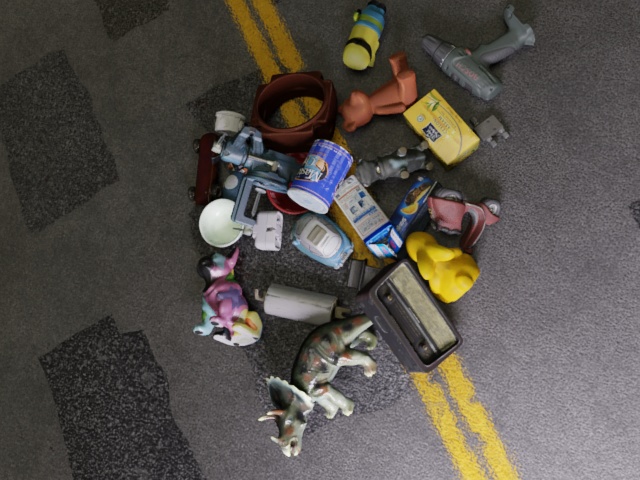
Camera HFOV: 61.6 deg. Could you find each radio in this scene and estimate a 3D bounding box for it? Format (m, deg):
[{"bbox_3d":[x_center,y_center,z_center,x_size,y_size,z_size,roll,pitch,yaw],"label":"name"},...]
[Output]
[{"bbox_3d":[0.192,0.169,1.168,0.131,0.073,0.229,-35,90,-25],"label":"radio"}]

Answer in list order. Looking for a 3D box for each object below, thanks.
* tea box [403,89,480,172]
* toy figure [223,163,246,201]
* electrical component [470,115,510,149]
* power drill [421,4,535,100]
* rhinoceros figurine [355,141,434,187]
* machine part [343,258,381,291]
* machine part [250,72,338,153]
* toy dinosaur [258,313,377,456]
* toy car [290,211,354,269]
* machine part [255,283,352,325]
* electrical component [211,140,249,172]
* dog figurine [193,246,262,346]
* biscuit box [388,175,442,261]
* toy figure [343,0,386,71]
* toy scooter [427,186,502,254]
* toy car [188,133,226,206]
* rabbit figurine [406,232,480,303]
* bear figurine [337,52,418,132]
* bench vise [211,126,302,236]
[{"bbox_3d":[0.287,-0.259,1.275,0.098,0.068,0.170,-39,75,4],"label":"tea box"},{"bbox_3d":[-0.211,-0.168,1.388,0.064,0.058,0.154,12,81,-7],"label":"toy figure"},{"bbox_3d":[0.401,-0.265,1.272,0.063,0.021,0.094,-37,73,5],"label":"electrical component"},{"bbox_3d":[0.386,-0.464,1.282,0.207,0.086,0.232,-36,76,1],"label":"power drill"},{"bbox_3d":[0.171,-0.178,1.247,0.190,0.112,0.073,-19,102,-23],"label":"rhinoceros figurine"},{"bbox_3d":[0.130,0.088,1.269,0.139,0.039,0.084,12,78,17],"label":"machine part"},{"bbox_3d":[-0.063,-0.319,1.335,0.201,0.087,0.201,1,64,14],"label":"machine part"},{"bbox_3d":[0.012,0.269,1.193,0.192,0.131,0.404,31,80,-16],"label":"toy dinosaur"},{"bbox_3d":[-0.003,-0.004,1.284,0.162,0.103,0.109,39,92,19],"label":"toy car"},{"bbox_3d":[-0.043,0.156,1.279,0.243,0.079,0.079,9,83,15],"label":"machine part"},{"bbox_3d":[-0.205,-0.207,1.330,0.119,0.075,0.048,-27,78,-18],"label":"electrical component"},{"bbox_3d":[-0.219,0.130,1.312,0.108,0.191,0.219,-33,42,44],"label":"dog figurine"},{"bbox_3d":[0.210,-0.049,1.252,0.059,0.062,0.202,33,89,45],"label":"biscuit box"},{"bbox_3d":[0.111,-0.515,1.352,0.082,0.089,0.180,23,89,21],"label":"toy figure"},{"bbox_3d":[0.317,-0.042,1.213,0.184,0.075,0.135,12,98,-16],"label":"toy scooter"},{"bbox_3d":[-0.294,-0.185,1.412,0.089,0.053,0.202,-4,75,18],"label":"toy car"},{"bbox_3d":[0.254,0.052,1.180,0.173,0.162,0.122,46,103,11],"label":"rabbit figurine"},{"bbox_3d":[0.132,-0.352,1.304,0.196,0.131,0.120,-13,48,7],"label":"bear figurine"},{"bbox_3d":[-0.161,-0.134,1.252,0.223,0.129,0.240,17,86,-29],"label":"bench vise"}]
